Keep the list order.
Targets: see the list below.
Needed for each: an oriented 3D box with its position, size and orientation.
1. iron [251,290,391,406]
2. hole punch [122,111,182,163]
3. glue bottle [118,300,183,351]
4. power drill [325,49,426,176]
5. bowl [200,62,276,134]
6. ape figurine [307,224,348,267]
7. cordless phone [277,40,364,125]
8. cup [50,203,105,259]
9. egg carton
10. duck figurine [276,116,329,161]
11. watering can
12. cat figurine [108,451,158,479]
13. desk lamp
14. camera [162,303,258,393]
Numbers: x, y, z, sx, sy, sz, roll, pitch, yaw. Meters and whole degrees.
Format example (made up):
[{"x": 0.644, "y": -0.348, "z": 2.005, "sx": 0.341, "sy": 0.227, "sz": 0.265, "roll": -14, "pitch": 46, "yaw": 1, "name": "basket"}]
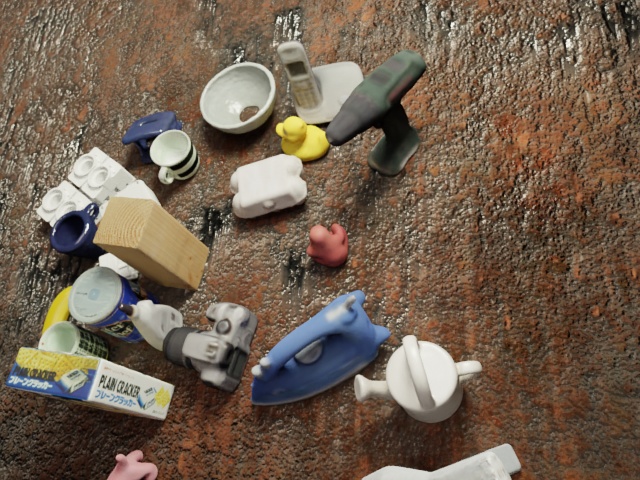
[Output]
[{"x": -0.025, "y": 0.175, "z": 0.900, "sx": 0.258, "sy": 0.142, "sz": 0.118, "roll": -35, "pitch": 60, "yaw": 0, "name": "iron"}, {"x": -0.360, "y": -0.232, "z": 1.227, "sx": 0.108, "sy": 0.091, "sz": 0.101, "roll": -12, "pitch": 63, "yaw": 12, "name": "hole punch"}, {"x": -0.293, "y": 0.138, "z": 0.985, "sx": 0.037, "sy": 0.173, "sz": 0.078, "roll": -10, "pitch": 63, "yaw": 14, "name": "glue bottle"}, {"x": 0.109, "y": -0.206, "z": 0.997, "sx": 0.075, "sy": 0.209, "sz": 0.230, "roll": 30, "pitch": 78, "yaw": 27, "name": "power drill"}, {"x": -0.160, "y": -0.283, "z": 1.196, "sx": 0.167, "sy": 0.075, "sz": 0.167, "roll": -7, "pitch": 64, "yaw": 15, "name": "bowl"}, {"x": 0.009, "y": 0.004, "z": 0.998, "sx": 0.078, "sy": 0.092, "sz": 0.076, "roll": -25, "pitch": 61, "yaw": 5, "name": "ape figurine"}, {"x": 0.004, "y": -0.311, "z": 1.093, "sx": 0.147, "sy": 0.185, "sz": 0.094, "roll": -11, "pitch": 63, "yaw": 13, "name": "cordless phone"}, {"x": -0.470, "y": -0.012, "z": 1.157, "sx": 0.091, "sy": 0.095, "sz": 0.118, "roll": 27, "pitch": 76, "yaw": 27, "name": "cup"}, {"x": -0.099, "y": -0.100, "z": 1.094, "sx": 0.150, "sy": 0.069, "sz": 0.107, "roll": -17, "pitch": 62, "yaw": 10, "name": "egg carton"}, {"x": -0.037, "y": -0.204, "z": 1.113, "sx": 0.104, "sy": 0.086, "sz": 0.077, "roll": 9, "pitch": 69, "yaw": 22, "name": "duck figurine"}, {"x": 0.137, "y": 0.198, "z": 0.807, "sx": 0.173, "sy": 0.194, "sz": 0.100, "roll": -34, "pitch": 60, "yaw": 0, "name": "watering can"}, {"x": -0.338, "y": 0.399, "z": 0.910, "sx": 0.067, "sy": 0.118, "sz": 0.128, "roll": 25, "pitch": 76, "yaw": 26, "name": "cat figurine"}, {"x": 0.166, "y": 0.328, "z": 0.726, "sx": 0.203, "sy": 0.214, "sz": 0.117, "roll": -25, "pitch": 61, "yaw": 5, "name": "desk lamp"}, {"x": -0.196, "y": 0.173, "z": 0.980, "sx": 0.136, "sy": 0.101, "sz": 0.143, "roll": 9, "pitch": 69, "yaw": 21, "name": "camera"}]
